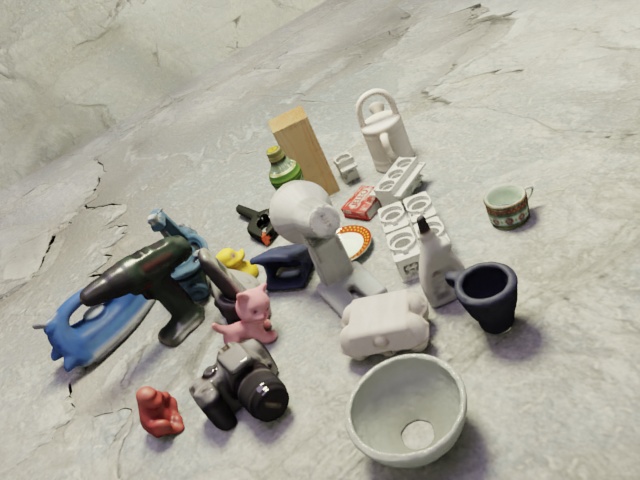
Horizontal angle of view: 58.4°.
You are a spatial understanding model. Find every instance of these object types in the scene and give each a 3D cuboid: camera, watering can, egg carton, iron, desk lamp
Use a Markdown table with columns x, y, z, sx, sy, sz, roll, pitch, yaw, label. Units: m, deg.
| x | y | z | sx | sy | sz | roll | pitch | yaw | label |
| --- | --- | --- | --- | --- | --- | --- | --- | --- | --- |
| -0.124 | 0.236 | 0.916 | 0.143 | 0.101 | 0.136 | -38 | 35 | -18 | camera |
| 0.144 | -0.268 | 1.351 | 0.101 | 0.194 | 0.172 | -31 | 33 | -7 | watering can |
| 0.104 | 0.140 | 0.923 | 0.150 | 0.070 | 0.107 | -14 | 35 | 18 | egg carton |
| -0.483 | 0.154 | 1.243 | 0.118 | 0.142 | 0.259 | 12 | 48 | 44 | iron |
| 0.010 | 0.004 | 1.045 | 0.118 | 0.214 | 0.202 | -34 | 33 | -11 | desk lamp |

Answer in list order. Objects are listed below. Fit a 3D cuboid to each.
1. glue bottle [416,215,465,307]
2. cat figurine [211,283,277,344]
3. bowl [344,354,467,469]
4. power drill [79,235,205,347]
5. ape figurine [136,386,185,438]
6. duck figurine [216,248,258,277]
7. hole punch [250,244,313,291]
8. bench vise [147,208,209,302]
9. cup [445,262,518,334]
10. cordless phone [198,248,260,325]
| x | y | z | sx | sy | sz | roll | pitch | yaw | label |
| --- | --- | --- | --- | --- | --- | --- | --- | --- | --- |
| 0.187 | 0.029 | 0.924 | 0.078 | 0.173 | 0.037 | -25 | 33 | 2 | glue bottle |
| -0.136 | 0.140 | 1.043 | 0.128 | 0.118 | 0.067 | -31 | 33 | -7 | cat figurine |
| 0.121 | 0.239 | 0.766 | 0.167 | 0.075 | 0.167 | -18 | 34 | 13 | bowl |
| -0.328 | 0.109 | 1.136 | 0.075 | 0.209 | 0.230 | 12 | 49 | 44 | power drill |
| -0.276 | 0.283 | 0.963 | 0.076 | 0.092 | 0.078 | -11 | 36 | 23 | ape figurine |
| -0.194 | 0.059 | 1.227 | 0.104 | 0.086 | 0.077 | -30 | 33 | -6 | duck figurine |
| -0.075 | 0.040 | 1.166 | 0.108 | 0.091 | 0.101 | -6 | 38 | 28 | hole punch |
| -0.321 | 0.010 | 1.259 | 0.121 | 0.220 | 0.206 | -34 | 33 | -12 | bench vise |
| 0.247 | 0.092 | 0.867 | 0.117 | 0.095 | 0.092 | 14 | 50 | 45 | cup |
| -0.181 | 0.070 | 1.110 | 0.094 | 0.185 | 0.147 | -31 | 33 | -6 | cordless phone |
